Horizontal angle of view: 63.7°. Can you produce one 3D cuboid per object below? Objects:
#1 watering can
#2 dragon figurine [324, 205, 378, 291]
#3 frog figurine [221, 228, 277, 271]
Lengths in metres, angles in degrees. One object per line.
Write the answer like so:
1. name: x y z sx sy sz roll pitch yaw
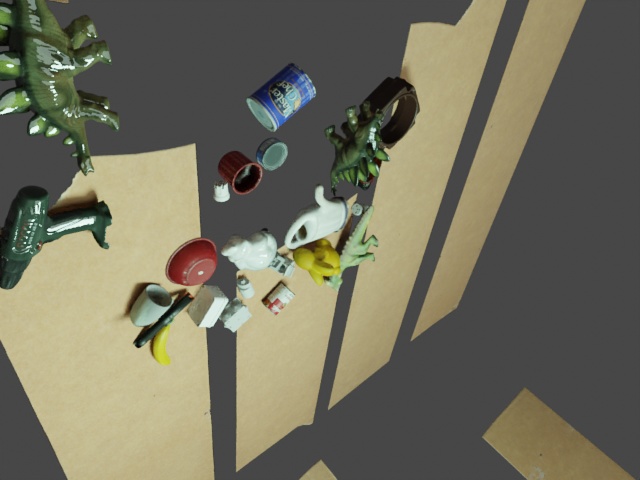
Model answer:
1. watering can: 0.005 -0.083 1.650 0.227 0.105 0.340 -22 158 -37
2. dragon figurine: 0.085 0.046 1.935 0.245 0.124 0.400 -25 142 -22
3. frog figurine: -0.206 0.030 1.518 0.136 0.124 0.159 -39 165 19
